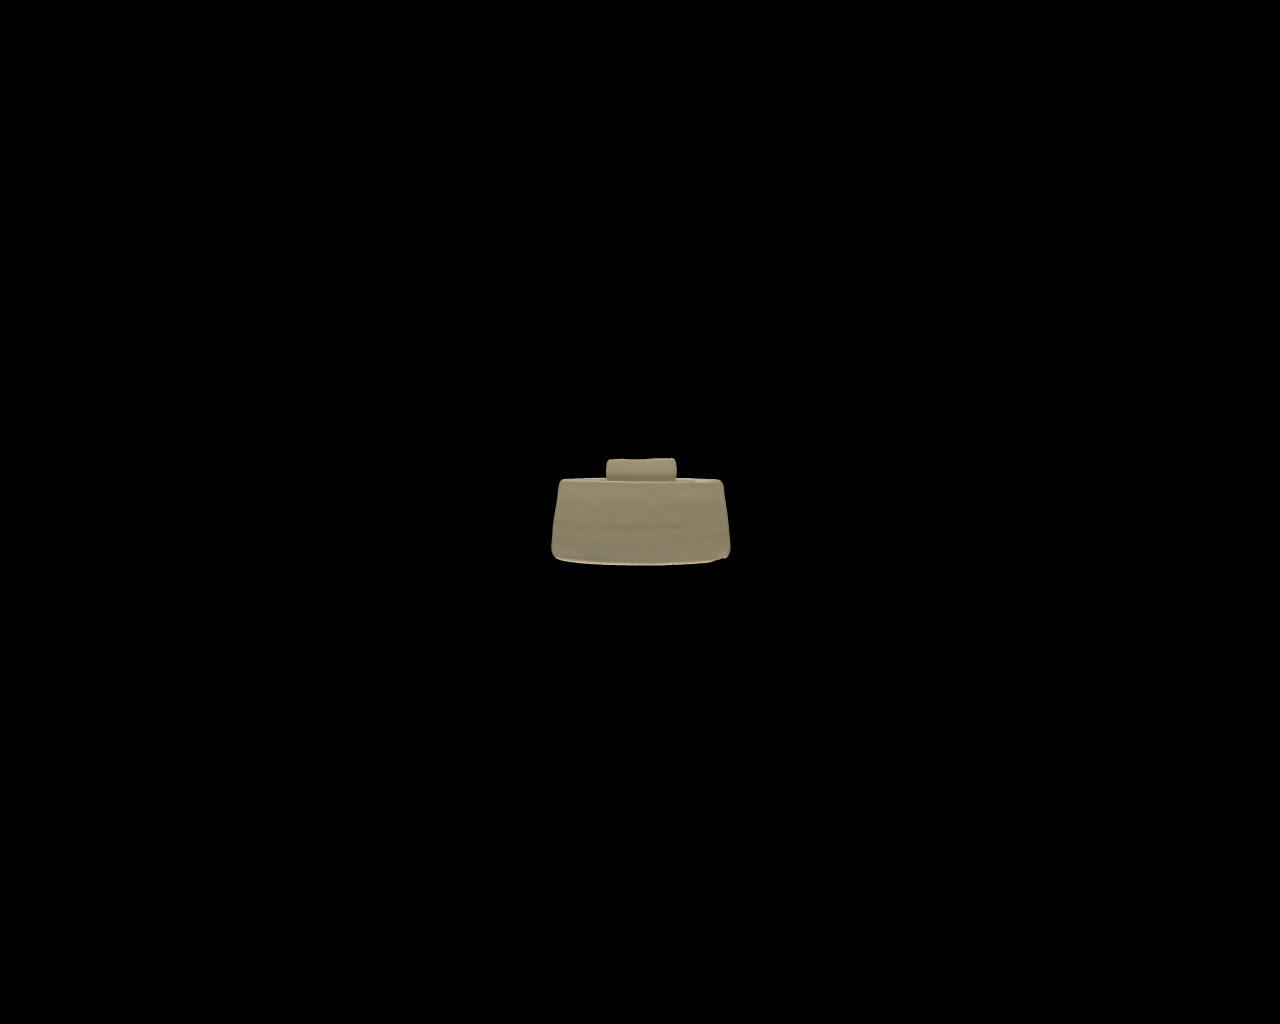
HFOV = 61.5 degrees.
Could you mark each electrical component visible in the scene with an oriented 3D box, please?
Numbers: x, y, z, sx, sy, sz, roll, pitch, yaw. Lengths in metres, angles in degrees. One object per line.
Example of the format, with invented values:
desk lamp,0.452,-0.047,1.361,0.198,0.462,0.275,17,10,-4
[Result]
electrical component,0.001,-0.003,0.650,0.108,0.060,0.108,0,2,0
